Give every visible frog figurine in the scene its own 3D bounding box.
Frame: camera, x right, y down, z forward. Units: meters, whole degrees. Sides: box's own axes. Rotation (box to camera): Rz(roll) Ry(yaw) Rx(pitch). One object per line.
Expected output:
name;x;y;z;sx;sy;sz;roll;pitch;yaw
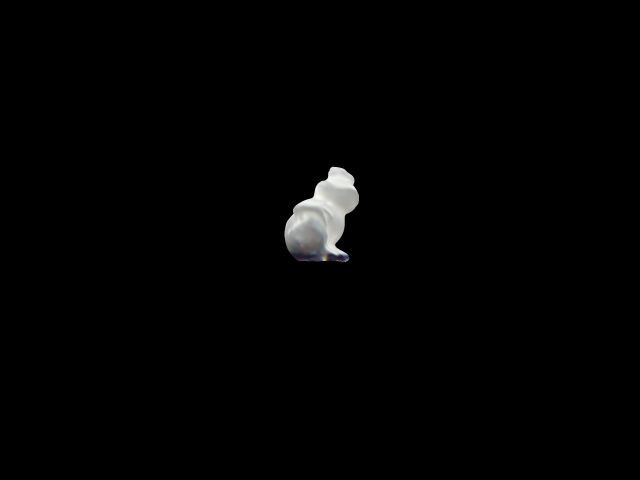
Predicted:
frog figurine;0.003;-0.043;0.850;0.122;0.160;0.137;-3;-6;30
